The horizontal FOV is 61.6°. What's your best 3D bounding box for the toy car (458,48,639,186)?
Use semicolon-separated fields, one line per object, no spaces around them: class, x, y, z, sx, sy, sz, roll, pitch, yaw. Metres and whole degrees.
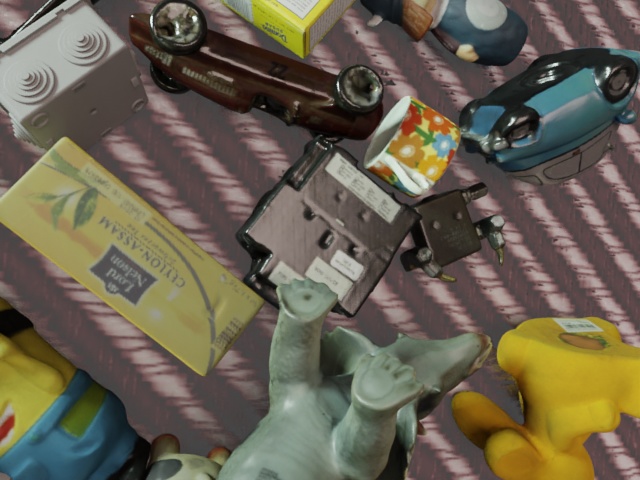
toy car;0.213;-0.103;0.490;0.162;0.109;0.102;-33;114;-6

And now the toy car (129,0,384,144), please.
toy car;-0.047;-0.120;0.418;0.202;0.089;0.053;14;82;-16

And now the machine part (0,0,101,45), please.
machine part;-0.183;-0.175;0.394;0.139;0.084;0.039;-39;124;-2

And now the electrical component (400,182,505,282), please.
electrical component;0.120;-0.005;0.486;0.102;0.045;0.078;-15;94;-16

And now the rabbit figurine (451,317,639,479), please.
rabbit figurine;0.209;0.164;0.474;0.162;0.122;0.173;-4;108;-14

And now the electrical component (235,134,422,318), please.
electrical component;-0.001;-0.001;0.444;0.115;0.058;0.134;40;78;-10

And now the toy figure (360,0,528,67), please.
toy figure;0.111;-0.205;0.487;0.154;0.057;0.064;16;45;-14

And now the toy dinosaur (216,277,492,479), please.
toy dinosaur;-0.023;0.169;0.319;0.131;0.192;0.405;22;45;23

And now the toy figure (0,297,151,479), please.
toy figure;-0.200;0.112;0.370;0.180;0.089;0.082;44;80;-19

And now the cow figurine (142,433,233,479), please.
cow figurine;-0.117;0.245;0.365;0.085;0.127;0.195;25;79;-11

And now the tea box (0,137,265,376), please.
tea box;-0.130;0.014;0.385;0.169;0.098;0.068;40;78;-10
